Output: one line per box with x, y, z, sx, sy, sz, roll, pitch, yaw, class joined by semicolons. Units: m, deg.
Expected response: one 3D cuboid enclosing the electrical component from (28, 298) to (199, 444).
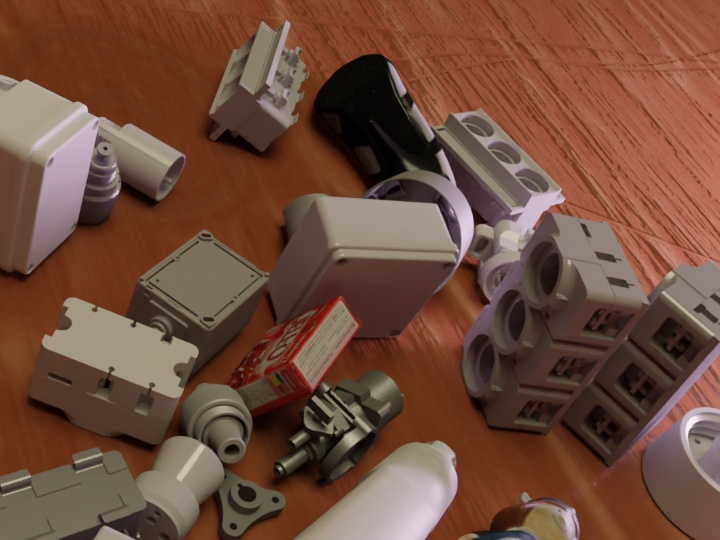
-0.157;0.067;0.683;0.089;0.055;0.050;23;38;-6;electrical component

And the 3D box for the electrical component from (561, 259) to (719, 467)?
0.230;0.070;0.837;0.062;0.150;0.089;44;40;20;electrical component

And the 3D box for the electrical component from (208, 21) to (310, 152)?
-0.090;-0.167;0.989;0.063;0.079;0.121;39;33;-22;electrical component

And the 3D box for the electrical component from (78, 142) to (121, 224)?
-0.198;-0.067;0.802;0.040;0.078;0.040;13;54;-19;electrical component

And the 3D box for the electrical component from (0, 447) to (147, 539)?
-0.179;0.143;0.568;0.121;0.063;0.078;-13;53;-35;electrical component

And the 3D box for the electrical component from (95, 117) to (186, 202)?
-0.186;-0.094;0.864;0.081;0.043;0.043;30;37;4;electrical component

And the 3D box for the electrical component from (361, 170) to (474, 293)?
0.043;-0.031;0.889;0.099;0.099;0.064;34;32;9;electrical component

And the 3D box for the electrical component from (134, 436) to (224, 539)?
-0.113;0.133;0.642;0.045;0.045;0.055;30;38;4;electrical component

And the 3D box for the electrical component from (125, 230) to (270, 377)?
-0.119;0.028;0.747;0.062;0.061;0.096;34;38;8;electrical component

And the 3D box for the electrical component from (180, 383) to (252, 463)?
-0.089;0.101;0.683;0.043;0.043;0.062;8;16;-24;electrical component

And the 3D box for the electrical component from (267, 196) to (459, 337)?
0.000;0.000;0.809;0.109;0.108;0.056;2;53;-30;electrical component

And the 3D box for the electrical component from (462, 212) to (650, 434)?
0.139;0.041;0.815;0.062;0.150;0.089;10;41;-23;electrical component

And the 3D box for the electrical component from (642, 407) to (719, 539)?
0.284;0.157;0.842;0.108;0.060;0.108;17;39;-14;electrical component

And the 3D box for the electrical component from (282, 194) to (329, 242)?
-0.039;-0.031;0.880;0.043;0.043;0.081;9;41;-22;electrical component

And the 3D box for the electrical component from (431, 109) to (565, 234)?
0.126;-0.091;1.033;0.079;0.063;0.121;-14;54;-41;electrical component

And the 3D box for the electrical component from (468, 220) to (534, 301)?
0.133;-0.002;0.940;0.078;0.058;0.057;22;35;-8;electrical component

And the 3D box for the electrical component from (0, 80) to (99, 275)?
-0.231;-0.063;0.744;0.057;0.113;0.078;26;37;3;electrical component

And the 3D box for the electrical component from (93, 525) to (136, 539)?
-0.130;0.198;0.505;0.056;0.108;0.108;25;37;1;electrical component

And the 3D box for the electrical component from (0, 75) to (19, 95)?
-0.282;-0.116;0.827;0.055;0.047;0.055;17;39;-14;electrical component
